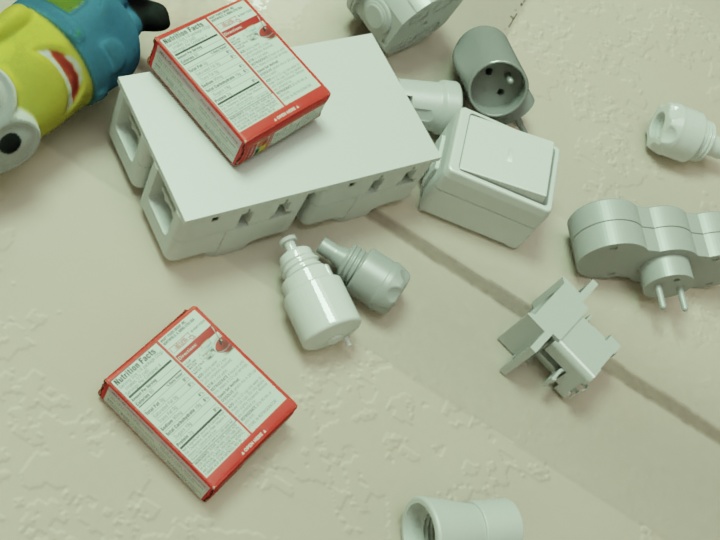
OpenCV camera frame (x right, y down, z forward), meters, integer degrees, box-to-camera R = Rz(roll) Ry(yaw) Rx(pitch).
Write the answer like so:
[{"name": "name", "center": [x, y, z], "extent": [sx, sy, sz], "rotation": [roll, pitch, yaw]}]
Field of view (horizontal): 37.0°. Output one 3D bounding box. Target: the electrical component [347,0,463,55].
[{"name": "electrical component", "center": [0.034, -0.204, 0.803], "extent": [0.080, 0.080, 0.051], "rotation": [-30, 82, -33]}]

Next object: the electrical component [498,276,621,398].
[{"name": "electrical component", "center": [0.137, 0.048, 0.725], "extent": [0.063, 0.042, 0.081], "rotation": [47, 56, 3]}]

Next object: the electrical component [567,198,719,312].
[{"name": "electrical component", "center": [0.220, -0.003, 0.782], "extent": [0.138, 0.052, 0.073], "rotation": [5, 60, -20]}]

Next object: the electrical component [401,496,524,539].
[{"name": "electrical component", "center": [0.063, 0.154, 0.634], "extent": [0.065, 0.044, 0.044], "rotation": [2, 61, -27]}]

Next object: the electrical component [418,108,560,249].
[{"name": "electrical component", "center": [0.087, -0.069, 0.758], "extent": [0.096, 0.061, 0.061], "rotation": [21, 56, -10]}]

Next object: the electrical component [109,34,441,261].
[{"name": "electrical component", "center": [-0.057, -0.082, 0.706], "extent": [0.186, 0.060, 0.105], "rotation": [-17, 70, -30]}]

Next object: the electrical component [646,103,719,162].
[{"name": "electrical component", "center": [0.266, -0.107, 0.866], "extent": [0.062, 0.043, 0.043], "rotation": [18, 57, -14]}]

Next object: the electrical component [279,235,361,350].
[{"name": "electrical component", "center": [-0.030, 0.014, 0.674], "extent": [0.040, 0.040, 0.078], "rotation": [-16, 69, -29]}]

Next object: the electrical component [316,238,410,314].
[{"name": "electrical component", "center": [0.000, 0.000, 0.699], "extent": [0.061, 0.035, 0.035], "rotation": [33, 55, 1]}]

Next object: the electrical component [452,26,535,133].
[{"name": "electrical component", "center": [0.106, -0.136, 0.809], "extent": [0.079, 0.043, 0.077], "rotation": [55, 15, -28]}]

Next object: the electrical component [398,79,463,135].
[{"name": "electrical component", "center": [0.047, -0.120, 0.785], "extent": [0.046, 0.040, 0.040], "rotation": [5, 60, -14]}]
